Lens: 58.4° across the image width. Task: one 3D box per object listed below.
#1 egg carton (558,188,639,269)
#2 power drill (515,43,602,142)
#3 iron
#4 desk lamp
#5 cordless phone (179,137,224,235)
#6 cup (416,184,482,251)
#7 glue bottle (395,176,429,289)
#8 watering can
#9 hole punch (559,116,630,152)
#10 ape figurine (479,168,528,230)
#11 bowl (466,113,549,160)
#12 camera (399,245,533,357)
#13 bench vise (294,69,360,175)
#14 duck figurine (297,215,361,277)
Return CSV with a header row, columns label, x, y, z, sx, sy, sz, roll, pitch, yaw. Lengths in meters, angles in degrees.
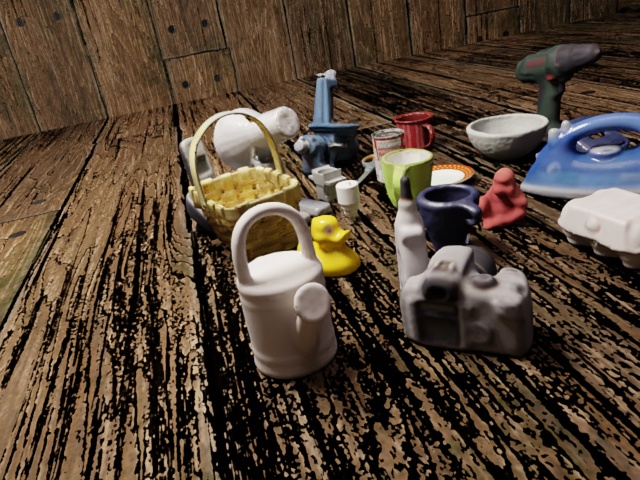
label,x,y,z,sx,sy,sz,roll,pitch,yaw
egg carton,0.407,-0.019,0.782,0.107,0.069,0.150,-18,25,-18
power drill,0.517,-0.321,1.245,0.076,0.209,0.229,-18,25,-16
iron,0.467,-0.147,0.955,0.257,0.142,0.119,2,26,26
desk lamp,-0.093,-0.148,1.094,0.202,0.214,0.118,13,32,42
cordless phone,-0.197,-0.116,1.099,0.093,0.185,0.148,4,27,29
cup,0.199,-0.023,0.842,0.092,0.095,0.117,-19,25,-20
glue bottle,0.115,0.003,0.719,0.037,0.173,0.078,-10,24,1
watering can,-0.038,0.052,0.644,0.172,0.194,0.101,12,32,41
hole punch,0.516,-0.180,1.075,0.109,0.091,0.100,-21,26,-23
ape figurine,0.292,-0.070,0.913,0.077,0.092,0.076,12,32,41
bowl,0.398,-0.213,1.217,0.167,0.075,0.167,-8,24,4
camera,0.179,0.053,0.671,0.142,0.101,0.137,4,27,29
bench vise,0.019,-0.267,1.309,0.121,0.220,0.208,-1,25,19
duck figurine,0.008,0.003,0.871,0.104,0.086,0.078,8,29,35
